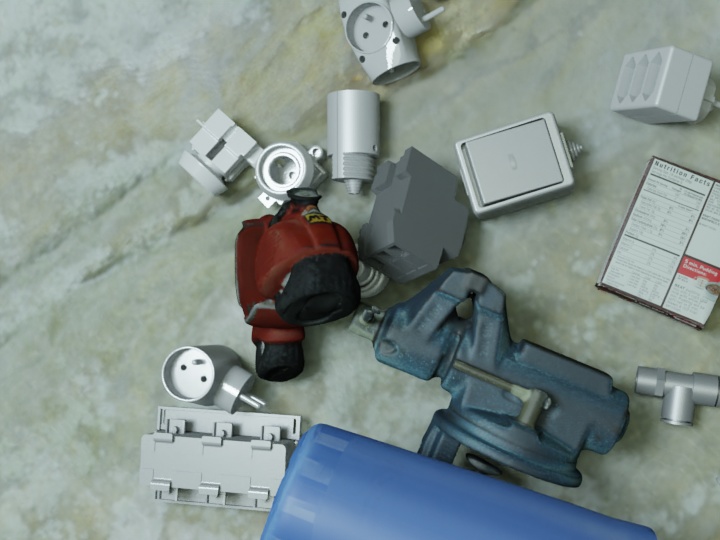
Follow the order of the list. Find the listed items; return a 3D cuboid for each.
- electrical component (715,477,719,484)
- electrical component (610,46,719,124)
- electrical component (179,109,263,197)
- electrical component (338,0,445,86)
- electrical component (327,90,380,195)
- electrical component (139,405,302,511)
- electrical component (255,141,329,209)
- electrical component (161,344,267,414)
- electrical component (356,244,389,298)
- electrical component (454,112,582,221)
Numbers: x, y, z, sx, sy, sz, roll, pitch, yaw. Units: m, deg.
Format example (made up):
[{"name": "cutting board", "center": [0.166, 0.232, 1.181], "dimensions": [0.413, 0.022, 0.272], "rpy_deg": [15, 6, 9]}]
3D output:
[{"name": "electrical component", "center": [0.305, 0.141, 0.812], "dimensions": [0.078, 0.040, 0.040], "rpy_deg": [-35, 82, 7]}, {"name": "electrical component", "center": [0.247, -0.136, 0.828], "dimensions": [0.077, 0.066, 0.047], "rpy_deg": [15, 90, -19]}, {"name": "electrical component", "center": [-0.117, -0.095, 0.895], "dimensions": [0.066, 0.048, 0.055], "rpy_deg": [42, 87, 9]}, {"name": "electrical component", "center": [0.031, -0.201, 0.870], "dimensions": [0.079, 0.044, 0.077], "rpy_deg": [-25, 83, 23]}, {"name": "electrical component", "center": [-0.005, -0.102, 0.877], "dimensions": [0.043, 0.043, 0.081], "rpy_deg": [-1, 87, 10]}, {"name": "electrical component", "center": [-0.112, 0.154, 0.872], "dimensions": [0.121, 0.063, 0.078], "rpy_deg": [3, 88, 10]}, {"name": "electrical component", "center": [-0.058, -0.079, 0.878], "dimensions": [0.066, 0.055, 0.048], "rpy_deg": [-44, 81, 5]}, {"name": "electrical component", "center": [-0.111, 0.091, 0.868], "dimensions": [0.079, 0.077, 0.043], "rpy_deg": [28, 92, 10]}, {"name": "electrical component", "center": [0.000, 0.000, 0.861], "dimensions": [0.043, 0.062, 0.043], "rpy_deg": [-1, 87, 10]}, {"name": "electrical component", "center": [0.128, -0.083, 0.844], "dimensions": [0.096, 0.061, 0.061], "rpy_deg": [-17, 84, 9]}]
